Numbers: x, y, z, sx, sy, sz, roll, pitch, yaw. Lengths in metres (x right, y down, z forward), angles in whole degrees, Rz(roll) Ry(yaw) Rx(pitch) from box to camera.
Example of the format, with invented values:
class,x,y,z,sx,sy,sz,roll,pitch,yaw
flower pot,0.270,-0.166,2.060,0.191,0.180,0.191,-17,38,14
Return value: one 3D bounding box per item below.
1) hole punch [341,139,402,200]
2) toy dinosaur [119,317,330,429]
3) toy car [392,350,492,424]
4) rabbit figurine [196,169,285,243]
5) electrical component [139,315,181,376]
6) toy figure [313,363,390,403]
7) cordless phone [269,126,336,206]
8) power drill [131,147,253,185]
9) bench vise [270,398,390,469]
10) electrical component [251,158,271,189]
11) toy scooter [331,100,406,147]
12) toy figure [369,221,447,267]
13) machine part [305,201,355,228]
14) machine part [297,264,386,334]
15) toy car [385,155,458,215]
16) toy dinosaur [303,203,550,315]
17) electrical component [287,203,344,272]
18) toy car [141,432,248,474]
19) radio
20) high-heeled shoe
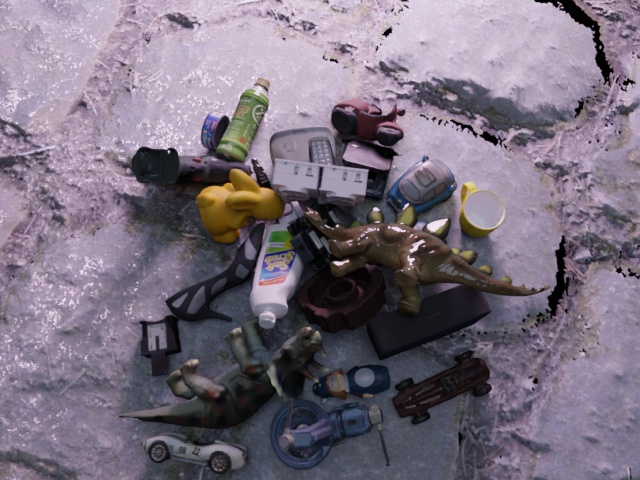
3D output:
class,x,y,z,sx,sy,sz,roll,pitch,yaw
hole punch,0.104,-0.160,1.209,0.142,0.092,0.116,13,41,9
toy dinosaur,-0.167,0.288,1.041,0.405,0.131,0.192,-36,83,-1
toy car,0.243,0.290,1.061,0.202,0.053,0.089,-21,75,-7
rabbit figurine,-0.163,-0.081,1.138,0.173,0.162,0.122,-1,61,6
electrical component,-0.324,0.217,1.099,0.075,0.047,0.119,-13,72,-3
toy figure,0.060,0.281,1.067,0.155,0.057,0.064,-8,32,0
cordless phone,-0.033,-0.156,1.199,0.147,0.088,0.184,-8,73,-1
power drill,-0.282,-0.155,1.147,0.232,0.207,0.085,5,101,14
bench vise,-0.001,0.344,0.960,0.224,0.240,0.129,-5,75,16
electrical component,-0.128,-0.135,1.206,0.021,0.063,0.094,-25,74,-7
toy scooter,0.125,-0.283,1.244,0.184,0.075,0.135,26,51,23
toy figure,0.174,0.002,1.145,0.180,0.082,0.089,-16,64,0
machine part,0.041,-0.049,1.188,0.139,0.039,0.084,40,71,15
machine part,0.046,0.110,1.077,0.179,0.056,0.179,-17,32,11
toy car,0.225,-0.124,1.176,0.162,0.103,0.109,-32,73,-11
toy dinosaur,0.183,0.031,1.008,0.472,0.105,0.198,26,52,15
electrical component,-0.002,-0.003,1.103,0.115,0.058,0.134,57,37,2
toy car,-0.238,0.400,1.021,0.202,0.073,0.056,9,75,4
radio,0.209,0.162,1.062,0.230,0.131,0.073,-19,71,-5
high-heeled shoe,-0.216,0.059,1.122,0.145,0.086,0.248,22,87,-5
